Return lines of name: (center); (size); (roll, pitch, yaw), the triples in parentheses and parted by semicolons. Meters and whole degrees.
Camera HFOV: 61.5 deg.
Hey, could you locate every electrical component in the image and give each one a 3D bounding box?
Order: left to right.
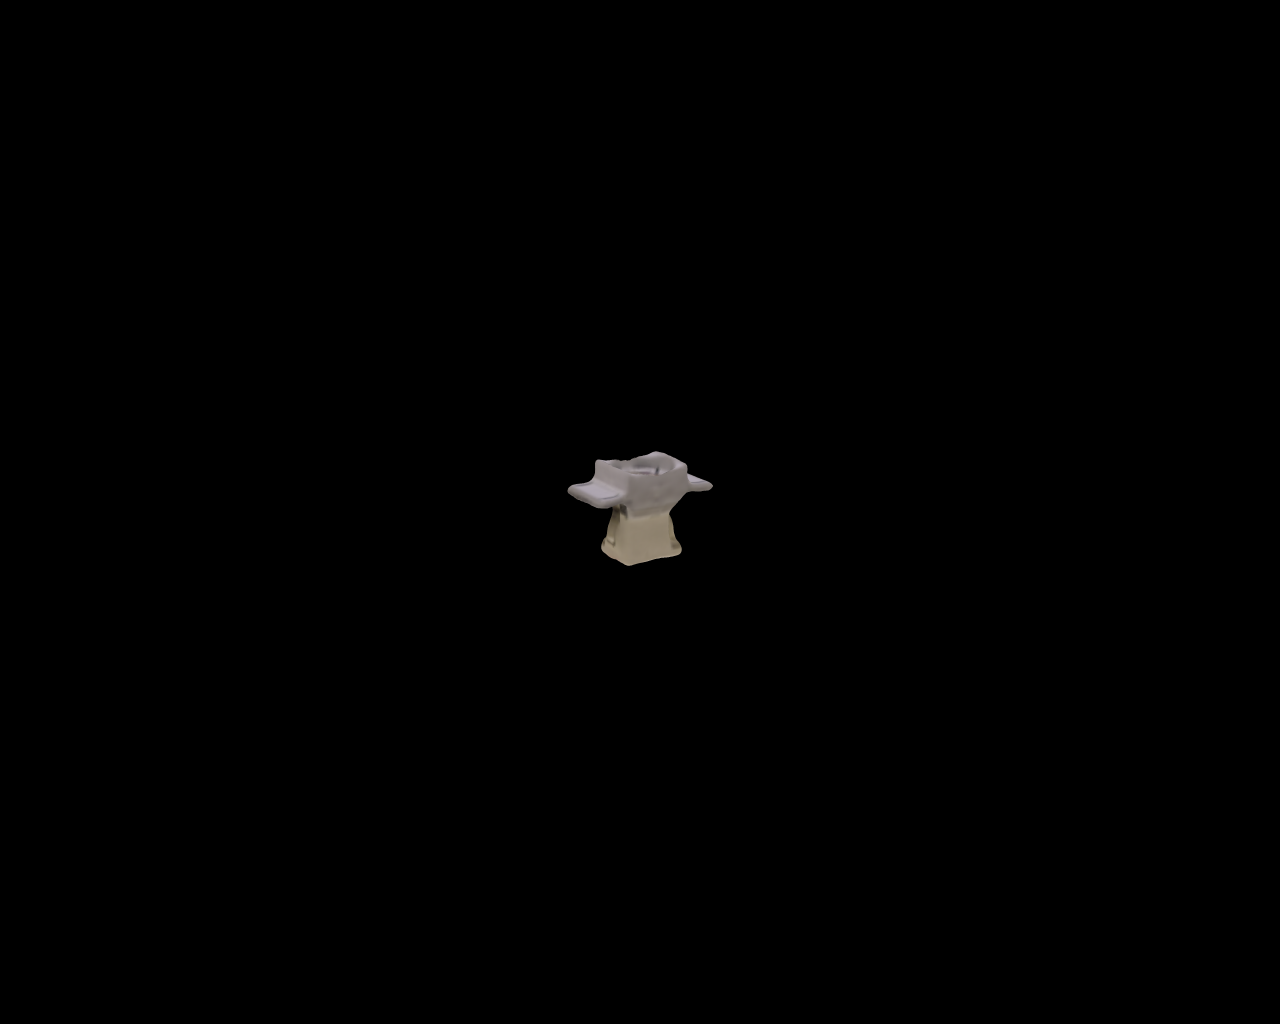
electrical component: (0.001, -0.003, 0.650); (0.081, 0.063, 0.042); (-9, 19, -29)
